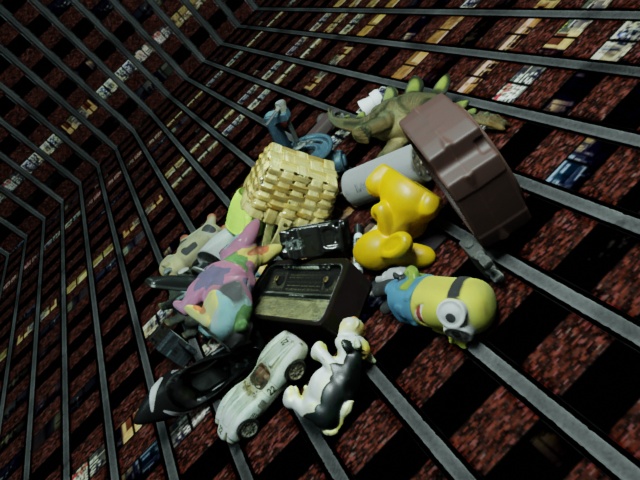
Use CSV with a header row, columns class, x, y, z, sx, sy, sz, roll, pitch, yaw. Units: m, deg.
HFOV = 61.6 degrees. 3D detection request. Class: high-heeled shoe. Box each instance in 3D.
class,x,y,z,sx,sy,sz,roll,pitch,yaw
high-heeled shoe,-0.204,0.249,0.931,0.249,0.086,0.145,-37,9,-23

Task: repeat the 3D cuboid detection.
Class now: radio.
class,x,y,z,sx,sy,sz,roll,pitch,yaw
radio,-0.028,0.102,0.940,0.230,0.073,0.131,-2,52,46

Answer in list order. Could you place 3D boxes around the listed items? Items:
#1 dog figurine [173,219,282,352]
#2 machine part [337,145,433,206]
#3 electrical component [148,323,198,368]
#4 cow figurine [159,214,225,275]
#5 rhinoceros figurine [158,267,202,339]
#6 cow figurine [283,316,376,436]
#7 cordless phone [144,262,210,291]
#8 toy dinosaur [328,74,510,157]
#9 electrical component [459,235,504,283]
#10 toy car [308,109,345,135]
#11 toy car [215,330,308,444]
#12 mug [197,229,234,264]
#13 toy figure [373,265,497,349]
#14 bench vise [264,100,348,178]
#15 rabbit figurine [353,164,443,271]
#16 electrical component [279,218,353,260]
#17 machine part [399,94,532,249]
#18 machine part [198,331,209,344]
class,x,y,z,sx,sy,sz,roll,pitch,yaw
dog figurine,-0.142,0.070,0.943,0.192,0.108,0.219,9,57,54
machine part,0.124,-0.120,1.006,0.243,0.079,0.079,-16,42,41
electrical component,-0.294,0.221,1.096,0.048,0.074,0.119,-52,37,-14
cow figurine,-0.312,0.035,1.315,0.195,0.085,0.127,-34,28,14
rhinoceros figurine,-0.296,0.132,1.195,0.112,0.073,0.190,-42,34,5
cow figurine,0.030,0.193,0.783,0.098,0.068,0.167,20,72,48
cordless phone,-0.246,0.089,1.083,0.147,0.184,0.088,13,97,52
toy dinosaur,0.162,-0.243,1.098,0.472,0.104,0.198,9,52,40
electrical component,0.225,0.023,0.764,0.021,0.063,0.094,-39,31,9
toy car,-0.014,-0.248,1.329,0.202,0.053,0.089,-51,29,-17
toy car,-0.097,0.240,0.878,0.202,0.056,0.074,-49,33,-8
mug,-0.213,0.017,1.228,0.110,0.080,0.107,-17,32,43
toy figure,0.159,0.084,0.756,0.180,0.082,0.089,9,62,54
bench vise,-0.065,-0.193,1.173,0.224,0.240,0.129,-3,45,25
rabbit figurine,0.128,-0.015,0.894,0.173,0.121,0.163,-52,41,13
electrical component,-0.002,-0.003,0.983,0.115,0.058,0.134,-7,4,14
machine part,0.213,-0.102,0.790,0.087,0.200,0.202,-33,34,12
machine part,-0.187,0.173,1.061,0.139,0.039,0.084,-14,39,38
